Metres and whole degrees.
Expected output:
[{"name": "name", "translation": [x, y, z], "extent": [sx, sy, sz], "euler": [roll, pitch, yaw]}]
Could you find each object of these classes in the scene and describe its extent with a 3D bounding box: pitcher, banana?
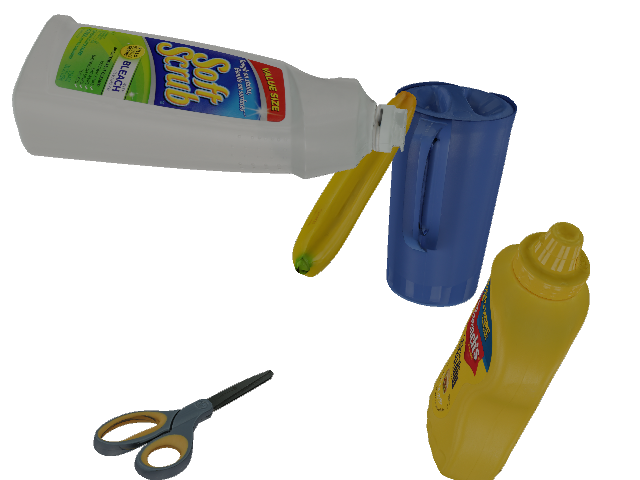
[{"name": "pitcher", "translation": [0.134, -0.047, 1.207], "extent": [0.149, 0.243, 0.145], "euler": [-5, 27, -19]}, {"name": "banana", "translation": [0.026, -0.039, 0.896], "extent": [0.037, 0.197, 0.070], "euler": [36, -25, -12]}]

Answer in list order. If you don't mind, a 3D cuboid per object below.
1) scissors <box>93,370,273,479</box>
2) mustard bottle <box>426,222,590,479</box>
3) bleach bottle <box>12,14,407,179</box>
[{"name": "scissors", "translation": [-0.106, 0.168, 0.976], "extent": [0.201, 0.016, 0.096], "euler": [-12, 33, -32]}, {"name": "mustard bottle", "translation": [0.114, 0.060, 0.636], "extent": [0.058, 0.096, 0.192], "euler": [16, -43, 0]}, {"name": "bleach bottle", "translation": [-0.068, -0.091, 0.709], "extent": [0.251, 0.102, 0.068], "euler": [6, -42, 7]}]
